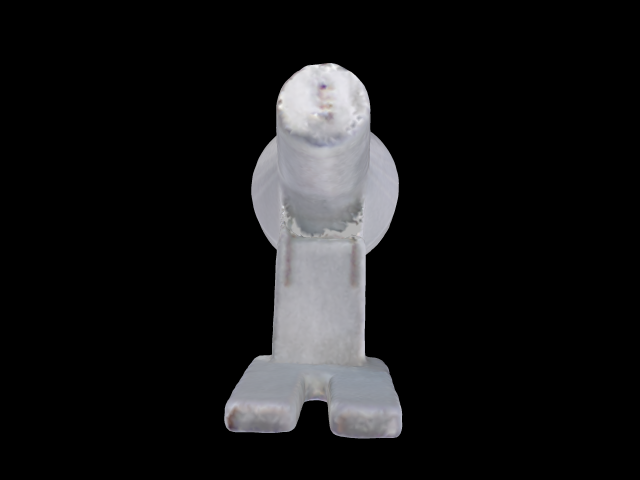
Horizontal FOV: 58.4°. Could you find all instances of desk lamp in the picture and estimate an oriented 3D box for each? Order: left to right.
[{"bbox_3d":[0.004,0.001,0.400,0.118,0.213,0.203,0,0,0],"label":"desk lamp"}]
